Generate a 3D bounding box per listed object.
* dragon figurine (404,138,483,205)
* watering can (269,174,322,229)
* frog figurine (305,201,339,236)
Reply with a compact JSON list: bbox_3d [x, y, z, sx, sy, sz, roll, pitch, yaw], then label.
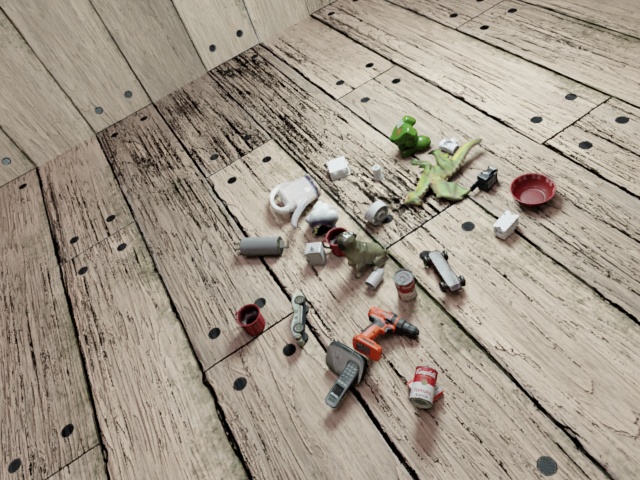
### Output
[{"bbox_3d":[0.518,-0.257,2.085,0.410,0.120,0.247,-24,63,2],"label":"dragon figurine"},{"bbox_3d":[-0.091,-0.171,2.200,0.225,0.102,0.354,-30,38,-7],"label":"watering can"},{"bbox_3d":[0.006,-0.106,2.109,0.136,0.121,0.163,-25,54,25],"label":"frog figurine"}]
